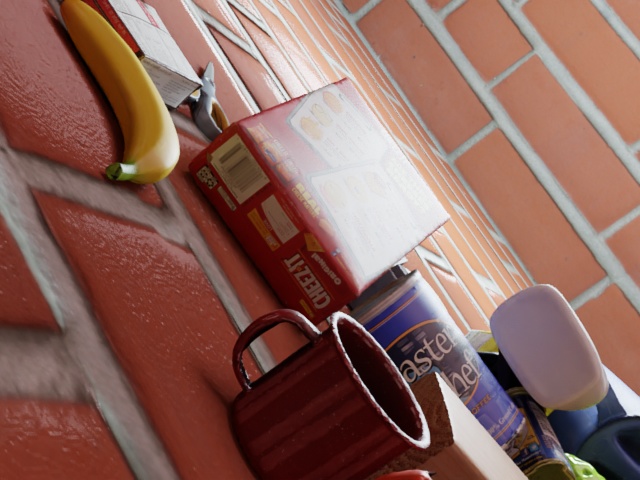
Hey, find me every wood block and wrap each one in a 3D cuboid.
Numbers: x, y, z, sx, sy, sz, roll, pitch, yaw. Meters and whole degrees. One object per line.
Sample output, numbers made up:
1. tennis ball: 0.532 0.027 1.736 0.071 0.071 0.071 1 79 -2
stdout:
1. wood block: 0.106 0.200 0.705 0.206 0.091 0.090 49 13 -18

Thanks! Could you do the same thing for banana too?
1. banana: -0.138 -0.101 0.757 0.069 0.037 0.198 43 16 -48

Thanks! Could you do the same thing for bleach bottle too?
1. bleach bottle: 0.220 0.107 0.977 0.102 0.068 0.250 61 11 17

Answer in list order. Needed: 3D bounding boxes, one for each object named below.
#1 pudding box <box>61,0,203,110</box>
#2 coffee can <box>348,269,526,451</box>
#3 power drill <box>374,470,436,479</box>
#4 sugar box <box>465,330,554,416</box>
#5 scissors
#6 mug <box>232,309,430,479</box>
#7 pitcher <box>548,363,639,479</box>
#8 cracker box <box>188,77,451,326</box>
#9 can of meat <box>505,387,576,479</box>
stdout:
1. pudding box: -0.152 -0.160 0.871 0.090 0.039 0.113 57 14 14
2. coffee can: 0.073 0.108 0.809 0.140 0.103 0.102 54 12 1
3. power drill: 0.082 0.221 0.558 0.187 0.057 0.184 41 42 -29
4. sugar box: 0.213 0.150 1.224 0.093 0.048 0.176 48 -10 -1
5. scissors: -0.122 -0.158 1.027 0.096 0.016 0.202 45 14 -33
6. mug: -0.004 0.093 0.611 0.117 0.081 0.093 51 12 -13
7. pitcher: 0.311 0.203 1.231 0.145 0.149 0.243 22 13 -13
8. cracker box: 0.006 -0.037 0.901 0.164 0.072 0.213 54 31 1
9. can of meat: 0.156 0.188 0.904 0.057 0.102 0.084 44 17 -35
